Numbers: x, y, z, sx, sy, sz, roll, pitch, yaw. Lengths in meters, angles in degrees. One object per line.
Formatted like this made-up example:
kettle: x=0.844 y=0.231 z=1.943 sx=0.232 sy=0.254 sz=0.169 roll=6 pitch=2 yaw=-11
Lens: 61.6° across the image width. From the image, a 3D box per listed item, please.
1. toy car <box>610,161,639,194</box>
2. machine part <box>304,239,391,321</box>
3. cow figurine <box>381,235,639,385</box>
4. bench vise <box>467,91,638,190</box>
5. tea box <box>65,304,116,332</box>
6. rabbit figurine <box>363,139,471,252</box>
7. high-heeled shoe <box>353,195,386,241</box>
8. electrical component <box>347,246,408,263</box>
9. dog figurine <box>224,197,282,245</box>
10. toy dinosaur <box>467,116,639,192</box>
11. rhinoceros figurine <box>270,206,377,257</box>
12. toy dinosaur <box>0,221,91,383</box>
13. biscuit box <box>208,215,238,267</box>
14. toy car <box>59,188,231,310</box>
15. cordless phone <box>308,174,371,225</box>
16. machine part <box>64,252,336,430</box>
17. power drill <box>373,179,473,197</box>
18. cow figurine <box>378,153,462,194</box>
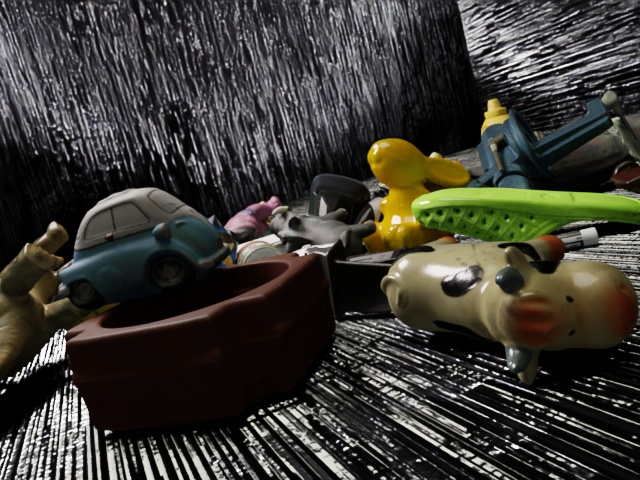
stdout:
toy car: x=0.476 y=-0.084 z=0.681 sx=0.202 sy=0.053 sz=0.089 roll=-12 pitch=18 yaw=-2
machine part: x=0.044 y=0.043 z=0.541 sx=0.139 sy=0.084 sz=0.039 roll=3 pitch=9 yaw=33
cow figurine: x=0.124 y=0.038 z=0.390 sx=0.127 sy=0.085 sz=0.195 roll=-13 pitch=8 yaw=-35
bench vise: x=0.326 y=-0.129 z=0.794 sx=0.241 sy=0.128 sz=0.224 roll=-32 pitch=22 yaw=30
tea box: x=-0.262 y=0.094 z=0.764 sx=0.098 sy=0.068 sz=0.169 roll=-7 pitch=11 yaw=41
rabbit figurine: x=0.132 y=-0.066 z=0.768 sx=0.162 sy=0.173 sz=0.122 roll=-20 pitch=6 yaw=-10
high-heeled shoe: x=0.173 y=-0.040 z=0.869 sx=0.145 sy=0.086 sz=0.249 roll=4 pitch=22 yaw=42
electrical component: x=0.045 y=0.046 z=0.610 sx=0.119 sy=0.047 sz=0.075 roll=-10 pitch=9 yaw=20
dog figurine: x=-0.163 y=0.008 z=1.038 sx=0.219 sy=0.108 sz=0.191 roll=-28 pitch=3 yaw=-28
toy dinosaur: x=0.416 y=-0.128 z=0.907 sx=0.405 sy=0.131 sz=0.192 roll=-18 pitch=6 yaw=22
rhinoceros figurine: x=-0.002 y=-0.002 z=0.782 sx=0.112 sy=0.073 sz=0.191 roll=-12 pitch=21 yaw=-34
toy dinosaur: x=-0.361 y=0.099 z=0.619 sx=0.198 sy=0.105 sz=0.472 roll=-43 pitch=20 yaw=-3
biscuit box: x=-0.154 y=0.041 z=0.709 sx=0.063 sy=0.059 sz=0.203 roll=-31 pitch=25 yaw=9
toy car: x=-0.175 y=0.001 z=0.526 sx=0.162 sy=0.102 sz=0.109 roll=-13 pitch=7 yaw=5
cordless phone: x=0.074 y=-0.055 z=0.930 sx=0.184 sy=0.146 sz=0.089 roll=-15 pitch=48 yaw=-21
machine part: x=-0.099 y=0.084 z=0.482 sx=0.202 sy=0.087 sz=0.201 roll=-14 pitch=8 yaw=19
power drill: x=0.216 y=-0.092 z=1.167 sx=0.207 sy=0.086 sz=0.232 roll=-11 pitch=8 yaw=-32
cow figurine: x=0.191 y=-0.108 z=0.981 sx=0.167 sy=0.068 sz=0.098 roll=0 pitch=-26 yaw=-37
